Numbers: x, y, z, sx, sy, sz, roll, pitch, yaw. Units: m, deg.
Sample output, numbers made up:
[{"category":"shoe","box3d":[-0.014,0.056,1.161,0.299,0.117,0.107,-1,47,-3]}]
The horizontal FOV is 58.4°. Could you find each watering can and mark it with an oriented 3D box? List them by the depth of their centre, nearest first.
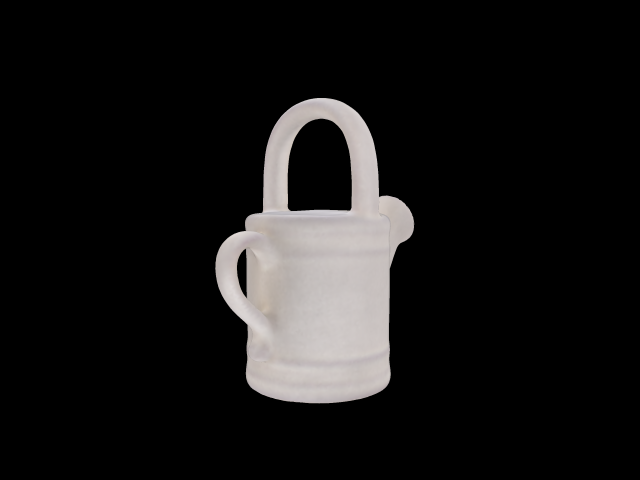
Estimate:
[{"category":"watering can","box3d":[0.002,0.001,0.401,0.100,0.194,0.173,1,4,21]}]
